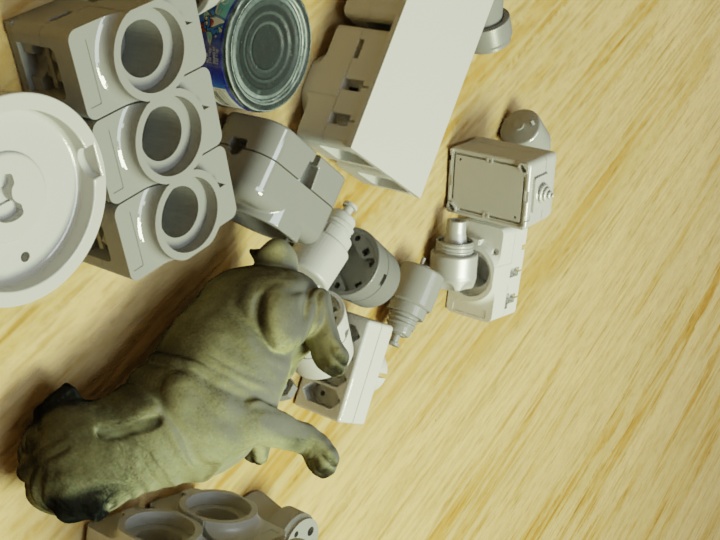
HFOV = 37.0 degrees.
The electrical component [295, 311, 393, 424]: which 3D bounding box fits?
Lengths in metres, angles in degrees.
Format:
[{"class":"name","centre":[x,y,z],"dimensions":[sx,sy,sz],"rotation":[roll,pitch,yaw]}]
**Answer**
[{"class":"electrical component","centre":[-0.003,0.079,0.875],"dimensions":[0.076,0.047,0.083],"rotation":[18,89,-56]}]

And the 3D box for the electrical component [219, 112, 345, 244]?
[{"class":"electrical component","centre":[-0.060,-0.057,0.730],"dimensions":[0.095,0.054,0.059],"rotation":[37,73,-54]}]

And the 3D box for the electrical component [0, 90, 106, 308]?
[{"class":"electrical component","centre":[-0.190,-0.040,0.545],"dimensions":[0.108,0.060,0.108],"rotation":[-27,125,-47]}]

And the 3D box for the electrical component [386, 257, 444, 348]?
[{"class":"electrical component","centre":[0.043,0.029,0.924],"dimensions":[0.040,0.040,0.078],"rotation":[38,72,-54]}]

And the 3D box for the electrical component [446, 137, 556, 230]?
[{"class":"electrical component","centre":[0.133,-0.078,0.958],"dimensions":[0.061,0.096,0.061],"rotation":[-26,124,-49]}]

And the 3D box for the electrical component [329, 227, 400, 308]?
[{"class":"electrical component","centre":[0.000,0.000,0.840],"dimensions":[0.047,0.055,0.055],"rotation":[34,76,-59]}]

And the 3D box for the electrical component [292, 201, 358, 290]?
[{"class":"electrical component","centre":[-0.026,-0.019,0.806],"dimensions":[0.078,0.040,0.040],"rotation":[-58,143,-22]}]

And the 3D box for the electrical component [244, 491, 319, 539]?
[{"class":"electrical component","centre":[-0.066,0.201,0.829],"dimensions":[0.045,0.055,0.045],"rotation":[-27,125,-47]}]

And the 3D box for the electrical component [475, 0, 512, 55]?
[{"class":"electrical component","centre":[0.103,-0.215,0.903],"dimensions":[0.045,0.045,0.055],"rotation":[-49,139,-32]}]

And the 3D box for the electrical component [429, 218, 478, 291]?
[{"class":"electrical component","centre":[0.084,-0.015,0.963],"dimensions":[0.043,0.043,0.062],"rotation":[-19,118,-50]}]

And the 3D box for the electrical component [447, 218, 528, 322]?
[{"class":"electrical component","centre":[0.117,-0.002,1.008],"dimensions":[0.056,0.050,0.089],"rotation":[-14,115,-53]}]

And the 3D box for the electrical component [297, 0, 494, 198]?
[{"class":"electrical component","centre":[0.029,-0.163,0.805],"dimensions":[0.105,0.060,0.186],"rotation":[29,80,-55]}]

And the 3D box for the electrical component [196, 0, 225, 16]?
[{"class":"electrical component","centre":[-0.093,-0.181,0.630],"dimensions":[0.047,0.055,0.055],"rotation":[-41,134,-44]}]

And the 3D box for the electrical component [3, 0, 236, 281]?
[{"class":"electrical component","centre":[-0.129,-0.081,0.614],"dimensions":[0.089,0.062,0.150],"rotation":[-39,133,-40]}]

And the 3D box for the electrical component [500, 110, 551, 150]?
[{"class":"electrical component","centre":[0.164,-0.121,1.033],"dimensions":[0.078,0.040,0.040],"rotation":[42,69,-53]}]

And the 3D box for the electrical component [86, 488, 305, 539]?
[{"class":"electrical component","centre":[-0.079,0.204,0.695],"dimensions":[0.105,0.186,0.060],"rotation":[-7,109,-54]}]

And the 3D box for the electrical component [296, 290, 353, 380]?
[{"class":"electrical component","centre":[-0.034,0.049,0.814],"dimensions":[0.055,0.055,0.047],"rotation":[-50,143,-31]}]
